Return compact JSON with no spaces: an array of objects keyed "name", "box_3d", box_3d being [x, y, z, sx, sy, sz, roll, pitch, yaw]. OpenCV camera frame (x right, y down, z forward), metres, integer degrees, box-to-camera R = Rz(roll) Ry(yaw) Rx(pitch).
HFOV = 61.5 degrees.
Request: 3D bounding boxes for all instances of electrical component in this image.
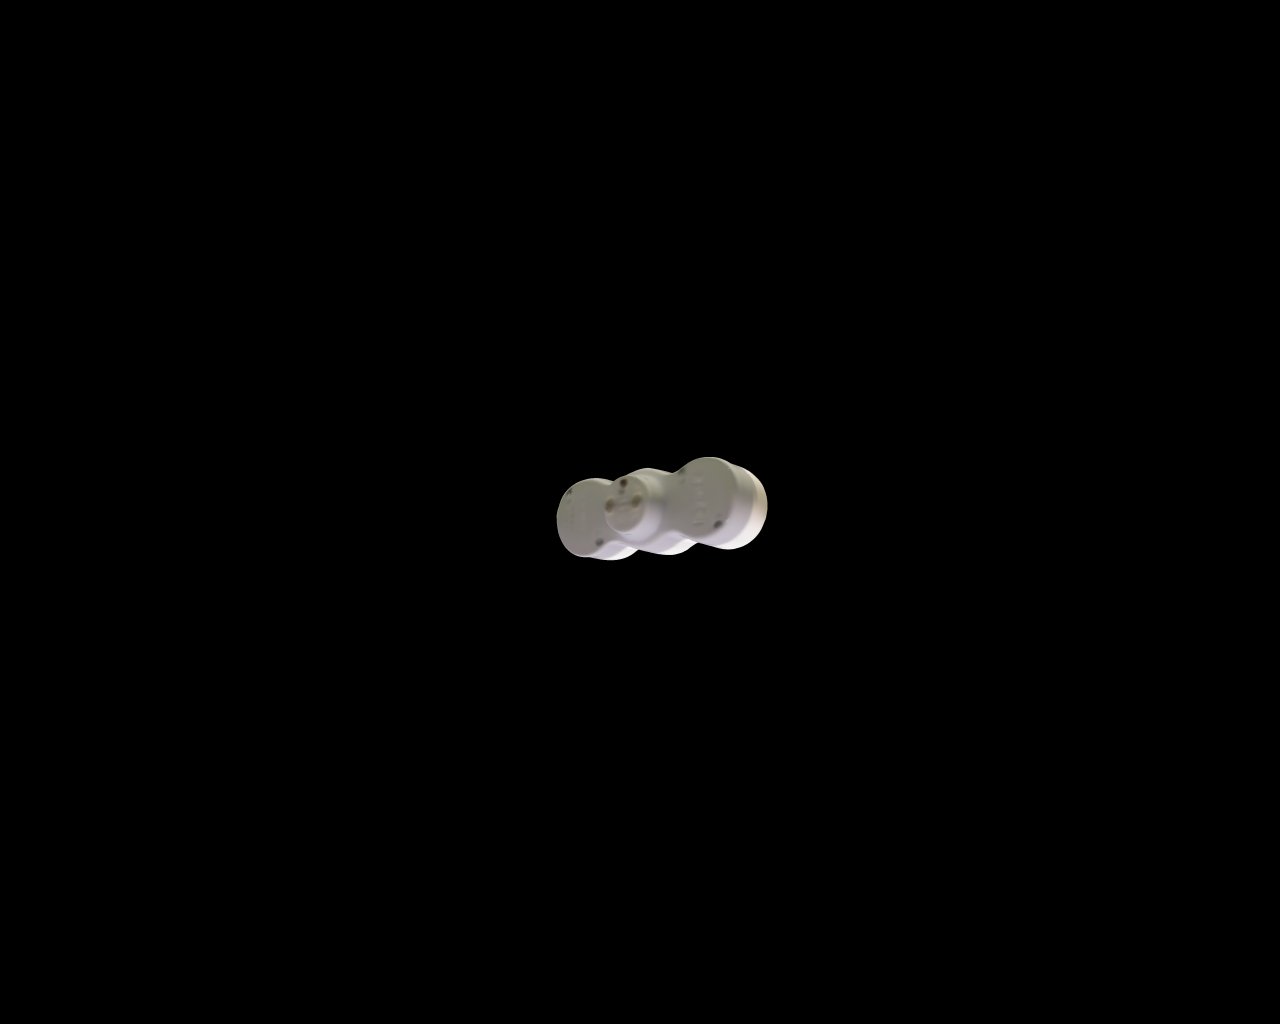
[{"name":"electrical component","box_3d":[0.001,-0.003,0.650,0.138,0.052,0.074,-8,-14,35]}]
